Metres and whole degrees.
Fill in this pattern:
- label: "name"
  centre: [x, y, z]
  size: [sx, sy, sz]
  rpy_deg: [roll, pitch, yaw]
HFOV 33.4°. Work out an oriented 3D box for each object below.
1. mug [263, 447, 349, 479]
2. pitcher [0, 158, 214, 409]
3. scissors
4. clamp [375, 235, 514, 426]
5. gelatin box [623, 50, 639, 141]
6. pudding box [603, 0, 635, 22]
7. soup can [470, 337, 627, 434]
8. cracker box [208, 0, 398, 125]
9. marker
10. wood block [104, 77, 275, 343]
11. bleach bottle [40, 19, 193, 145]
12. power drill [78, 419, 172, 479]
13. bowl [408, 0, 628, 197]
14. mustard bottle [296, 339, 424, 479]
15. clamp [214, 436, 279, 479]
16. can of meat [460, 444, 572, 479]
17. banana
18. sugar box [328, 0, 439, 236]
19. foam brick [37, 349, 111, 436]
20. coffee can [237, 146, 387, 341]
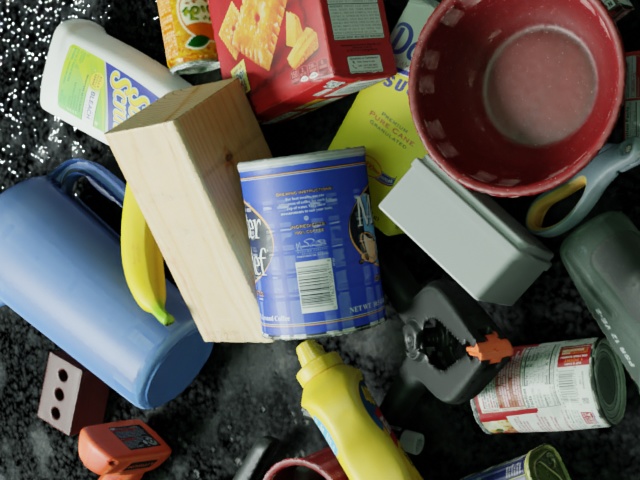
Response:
- label: "mug"
  centre: [0.006, 0.238, 0.935]
  size: [0.093, 0.081, 0.117]
  rpy_deg: [10, 100, 33]
- label: "pitcher"
  centre: [-0.215, 0.044, 1.040]
  size: [0.243, 0.144, 0.149]
  rpy_deg: [36, 142, 21]
- label: "scissors"
  centre: [0.213, -0.073, 0.754]
  size: [0.202, 0.016, 0.096]
  rpy_deg: [-45, 33, 43]
- label: "clamp"
  centre: [0.083, 0.068, 0.841]
  size: [0.210, 0.036, 0.164]
  rpy_deg: [161, 100, -69]
- label: "gelatin box"
  centre: [0.248, -0.098, 0.743]
  size: [0.089, 0.030, 0.073]
  rpy_deg: [-168, 76, -71]
- label: "pudding box"
  centre: [0.167, -0.191, 0.807]
  size: [0.090, 0.039, 0.113]
  rpy_deg: [-37, 76, 30]
- label: "soup can"
  centre: [0.174, 0.112, 0.818]
  size: [0.102, 0.068, 0.068]
  rpy_deg: [-11, 89, 34]
- label: "cracker box"
  centre: [-0.030, -0.216, 0.885]
  size: [0.164, 0.071, 0.214]
  rpy_deg: [-13, 88, 55]
- label: "marker"
  centre: [0.035, 0.165, 0.945]
  size: [0.121, 0.020, 0.020]
  rpy_deg: [12, 102, 32]
- label: "wood block"
  centre: [-0.084, -0.022, 0.912]
  size: [0.090, 0.090, 0.206]
  rpy_deg: [-4, 117, 41]
- label: "bleach bottle"
  centre: [-0.153, -0.122, 1.014]
  size: [0.251, 0.068, 0.103]
  rpy_deg: [27, 109, 26]
- label: "power drill"
  centre: [-0.240, 0.269, 1.054]
  size: [0.057, 0.184, 0.188]
  rpy_deg: [38, 105, 23]
- label: "bowl"
  centre: [0.146, -0.111, 0.761]
  size: [0.162, 0.055, 0.162]
  rpy_deg: [2, 93, 33]
- label: "mustard bottle"
  centre: [0.035, 0.165, 0.877]
  size: [0.058, 0.096, 0.192]
  rpy_deg: [-33, 71, 1]
- label: "clamp"
  centre: [-0.079, 0.252, 1.019]
  size: [0.172, 0.039, 0.120]
  rpy_deg: [-16, 85, 34]
- label: "can of meat"
  centre: [0.161, 0.224, 0.847]
  size: [0.084, 0.057, 0.102]
  rpy_deg: [-31, 78, 35]
- label: "banana"
  centre: [-0.150, -0.021, 0.961]
  size: [0.070, 0.037, 0.198]
  rpy_deg: [-5, 83, 36]
- label: "sugar box"
  centre: [0.075, -0.100, 0.874]
  size: [0.093, 0.048, 0.176]
  rpy_deg: [39, 116, 25]
- label: "foam brick"
  centre: [-0.255, 0.157, 1.118]
  size: [0.053, 0.051, 0.078]
  rpy_deg: [23, 107, 30]
- label: "coffee can"
  centre: [-0.006, 0.001, 0.851]
  size: [0.103, 0.102, 0.140]
  rpy_deg: [-5, 95, 34]
